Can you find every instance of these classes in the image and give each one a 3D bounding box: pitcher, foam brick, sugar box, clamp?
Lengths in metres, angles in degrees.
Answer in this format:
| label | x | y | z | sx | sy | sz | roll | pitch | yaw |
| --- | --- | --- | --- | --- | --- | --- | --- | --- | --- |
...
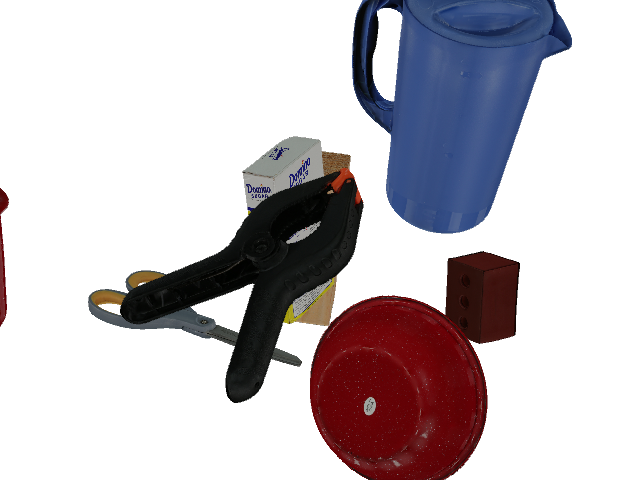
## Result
| label | x | y | z | sx | sy | sz | roll | pitch | yaw |
| --- | --- | --- | --- | --- | --- | --- | --- | --- | --- |
| pitcher | 0.117 | -0.127 | 0.989 | 0.144 | 0.243 | 0.149 | -18 | 51 | -22 |
| foam brick | 0.159 | 0.056 | 1.056 | 0.051 | 0.078 | 0.053 | -12 | 19 | -35 |
| sugar box | -0.031 | -0.011 | 1.110 | 0.048 | 0.176 | 0.093 | 11 | 33 | 30 |
| clamp | -0.030 | 0.024 | 0.663 | 0.120 | 0.171 | 0.039 | 43 | -15 | 35 |

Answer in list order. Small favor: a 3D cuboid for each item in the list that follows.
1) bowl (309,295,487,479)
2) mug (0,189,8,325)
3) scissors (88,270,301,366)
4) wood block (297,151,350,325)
| label | x | y | z | sx | sy | sz | roll | pitch | yaw |
| --- | --- | --- | --- | --- | --- | --- | --- | --- | --- |
| bowl | 0.050 | 0.127 | 0.862 | 0.162 | 0.162 | 0.055 | 0 | 3 | 29 |
| mug | -0.240 | 0.019 | 0.635 | 0.093 | 0.081 | 0.117 | 16 | 28 | 27 |
| scissors | -0.106 | 0.066 | 0.957 | 0.202 | 0.016 | 0.096 | 11 | 28 | 6 |
| wood block | -0.018 | -0.006 | 1.379 | 0.090 | 0.206 | 0.090 | 7 | 24 | 2 |
